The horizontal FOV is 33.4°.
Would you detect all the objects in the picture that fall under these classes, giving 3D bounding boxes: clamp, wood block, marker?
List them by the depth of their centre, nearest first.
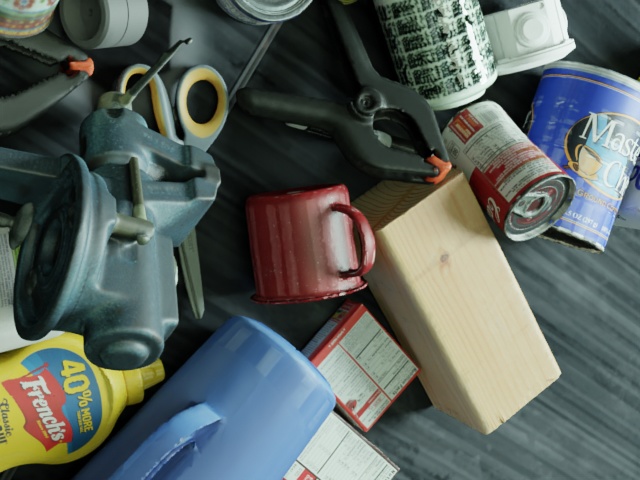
[{"bbox_3d":[-0.259,-0.104,0.722,0.209,0.036,0.164,2,91,-29],"label":"clamp"},{"bbox_3d":[0.022,-0.097,0.827,0.120,0.039,0.171,-41,80,-9],"label":"clamp"},{"bbox_3d":[0.028,-0.087,0.877,0.121,0.020,0.020,14,91,-27],"label":"marker"},{"bbox_3d":[0.108,0.047,0.896,0.090,0.090,0.206,-35,111,-16],"label":"wood block"}]

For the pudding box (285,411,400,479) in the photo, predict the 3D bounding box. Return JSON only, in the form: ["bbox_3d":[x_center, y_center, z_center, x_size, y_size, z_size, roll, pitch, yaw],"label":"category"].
[{"bbox_3d":[-0.001,0.191,0.893,0.113,0.039,0.090,45,79,-26],"label":"pudding box"}]

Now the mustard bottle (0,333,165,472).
[{"bbox_3d":[-0.205,0.118,0.772,0.191,0.058,0.096,-13,97,-24],"label":"mustard bottle"}]

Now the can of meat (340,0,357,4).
[{"bbox_3d":[0.052,-0.234,0.831,0.102,0.084,0.057,-47,114,-13],"label":"can of meat"}]

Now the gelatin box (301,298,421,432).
[{"bbox_3d":[0.032,0.106,0.901,0.073,0.030,0.089,-48,114,-14],"label":"gelatin box"}]

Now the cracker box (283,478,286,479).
[{"bbox_3d":[-0.066,0.299,0.786,0.214,0.164,0.072,-47,115,1],"label":"cracker box"}]

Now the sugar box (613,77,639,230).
[{"bbox_3d":[0.309,-0.095,0.970,0.048,0.093,0.176,35,82,-25],"label":"sugar box"}]

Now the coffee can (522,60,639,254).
[{"bbox_3d":[0.220,-0.071,0.925,0.102,0.103,0.140,21,88,-27],"label":"coffee can"}]

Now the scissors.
[{"bbox_3d":[-0.093,-0.047,0.826,0.096,0.016,0.202,-28,109,-20],"label":"scissors"}]

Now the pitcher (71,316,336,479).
[{"bbox_3d":[-0.102,0.173,0.786,0.242,0.149,0.145,-49,115,-15],"label":"pitcher"}]

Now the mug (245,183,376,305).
[{"bbox_3d":[-0.005,0.001,0.823,0.093,0.117,0.081,-14,99,-43],"label":"mug"}]

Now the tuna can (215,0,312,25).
[{"bbox_3d":[-0.042,-0.209,0.817,0.086,0.034,0.086,-4,99,-25],"label":"tuna can"}]

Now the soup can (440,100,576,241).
[{"bbox_3d":[0.149,-0.058,0.863,0.068,0.102,0.068,-23,144,-18],"label":"soup can"}]

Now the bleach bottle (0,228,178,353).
[{"bbox_3d":[-0.220,0.038,0.738,0.250,0.068,0.102,-4,66,-27],"label":"bleach bottle"}]
